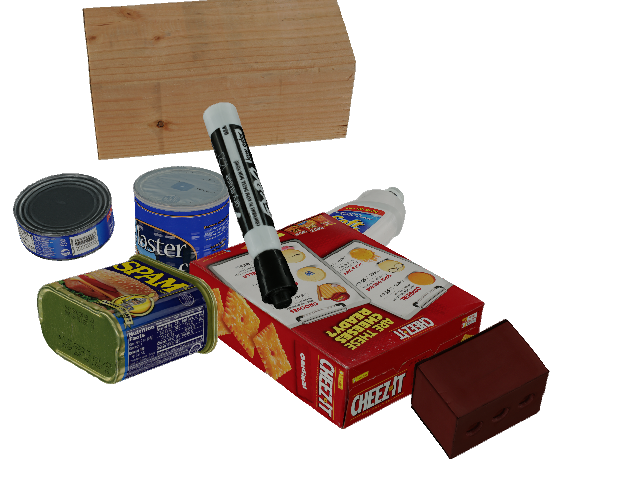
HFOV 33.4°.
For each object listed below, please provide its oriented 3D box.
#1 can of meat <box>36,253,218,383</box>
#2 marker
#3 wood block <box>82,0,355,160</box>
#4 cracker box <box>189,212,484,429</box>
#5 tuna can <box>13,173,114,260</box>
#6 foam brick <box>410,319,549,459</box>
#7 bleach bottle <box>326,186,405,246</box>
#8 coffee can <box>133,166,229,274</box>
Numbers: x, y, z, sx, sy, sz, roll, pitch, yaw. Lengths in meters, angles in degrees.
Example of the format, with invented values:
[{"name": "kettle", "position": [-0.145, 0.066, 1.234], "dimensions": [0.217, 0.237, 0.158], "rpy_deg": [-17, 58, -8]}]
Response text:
[{"name": "can of meat", "position": [-0.137, 0.054, 0.748], "dimensions": [0.102, 0.057, 0.083], "rpy_deg": [19, 26, 40]}, {"name": "marker", "position": [-0.037, -0.019, 0.553], "dimensions": [0.020, 0.121, 0.020], "rpy_deg": [-16, -26, -8]}, {"name": "wood block", "position": [-0.084, -0.135, 0.872], "dimensions": [0.206, 0.090, 0.091], "rpy_deg": [-6, -37, -10]}, {"name": "cracker box", "position": [0.010, 0.063, 0.950], "dimensions": [0.163, 0.072, 0.214], "rpy_deg": [-21, 37, -36]}, {"name": "tuna can", "position": [-0.228, -0.021, 0.954], "dimensions": [0.086, 0.034, 0.086], "rpy_deg": [0, 41, 0]}, {"name": "foam brick", "position": [0.107, 0.101, 0.725], "dimensions": [0.078, 0.053, 0.051], "rpy_deg": [-24, 51, -20]}, {"name": "bleach bottle", "position": [0.027, -0.003, 1.329], "dimensions": [0.103, 0.068, 0.250], "rpy_deg": [16, 36, 27]}, {"name": "coffee can", "position": [-0.150, 0.003, 1.157], "dimensions": [0.103, 0.140, 0.103], "rpy_deg": [3, 27, -2]}]
